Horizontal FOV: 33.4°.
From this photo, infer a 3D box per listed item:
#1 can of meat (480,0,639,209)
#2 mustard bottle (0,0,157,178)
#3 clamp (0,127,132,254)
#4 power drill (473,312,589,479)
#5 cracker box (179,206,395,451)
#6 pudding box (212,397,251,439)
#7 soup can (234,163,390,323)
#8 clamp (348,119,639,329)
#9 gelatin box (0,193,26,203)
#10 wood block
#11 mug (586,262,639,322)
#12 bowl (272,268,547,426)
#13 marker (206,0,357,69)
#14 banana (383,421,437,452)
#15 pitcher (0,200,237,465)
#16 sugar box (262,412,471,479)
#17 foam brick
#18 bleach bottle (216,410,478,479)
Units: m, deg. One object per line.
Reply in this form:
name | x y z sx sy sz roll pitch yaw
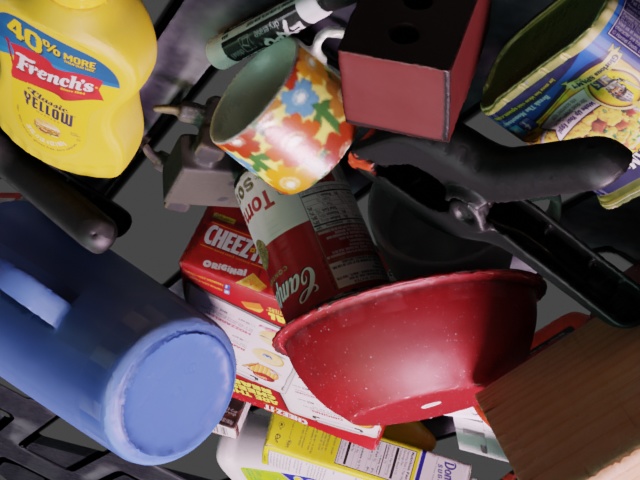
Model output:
can of meat | 0.135 -0.070 0.490 0.084 0.057 0.102 32 150 -13
mustard bottle | -0.143 -0.111 0.615 0.096 0.058 0.192 29 150 -1
clamp | -0.217 -0.059 0.746 0.210 0.036 0.164 36 178 -1
power drill | 0.149 0.147 0.743 0.057 0.184 0.187 48 165 38
cracker box | -0.015 0.069 0.810 0.164 0.072 0.214 20 152 9
pudding box | -0.108 0.113 0.928 0.113 0.090 0.039 19 152 6
soup can | -0.004 0.001 0.641 0.068 0.102 0.068 -20 161 -8
clamp | 0.083 -0.028 0.516 0.172 0.039 0.120 27 149 28
gelatin box | -0.256 -0.003 0.901 0.073 0.030 0.089 3 145 32
wood block | 0.195 0.073 0.528 0.206 0.091 0.090 -34 123 8
mug | 0.213 0.056 0.624 0.081 0.093 0.117 31 123 -6
bowl | 0.056 0.068 0.608 0.162 0.055 0.162 -10 162 -4
marker | -0.018 -0.116 0.559 0.020 0.020 0.121 40 146 -28
banana | 0.009 0.146 0.956 0.198 0.037 0.069 14 159 15
pitcher | -0.179 0.061 0.771 0.243 0.148 0.145 24 118 43
sugar box | 0.038 0.196 0.939 0.176 0.048 0.093 15 160 2
foam brick | 0.046 -0.093 0.493 0.053 0.078 0.051 13 148 15
bleach bottle | 0.029 0.224 1.046 0.251 0.068 0.102 3 145 27
